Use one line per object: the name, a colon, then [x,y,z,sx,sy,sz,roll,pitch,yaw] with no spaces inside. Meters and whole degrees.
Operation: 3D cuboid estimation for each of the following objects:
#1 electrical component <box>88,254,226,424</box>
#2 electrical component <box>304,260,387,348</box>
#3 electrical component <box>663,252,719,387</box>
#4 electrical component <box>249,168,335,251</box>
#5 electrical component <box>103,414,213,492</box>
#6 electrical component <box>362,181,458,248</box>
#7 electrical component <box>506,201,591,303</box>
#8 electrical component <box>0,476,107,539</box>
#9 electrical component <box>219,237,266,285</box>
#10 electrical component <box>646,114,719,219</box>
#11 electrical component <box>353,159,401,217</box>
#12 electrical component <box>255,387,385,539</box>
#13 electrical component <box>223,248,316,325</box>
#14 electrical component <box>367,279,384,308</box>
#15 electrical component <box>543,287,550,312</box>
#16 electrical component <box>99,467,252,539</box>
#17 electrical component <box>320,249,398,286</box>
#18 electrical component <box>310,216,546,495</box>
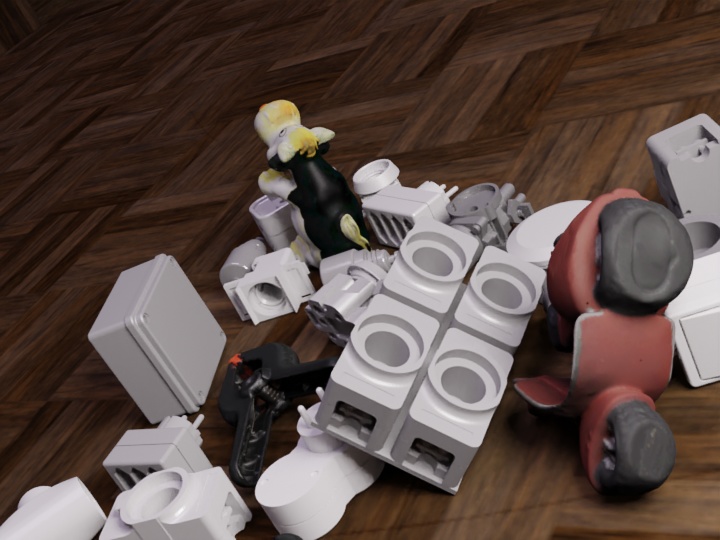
electrical component: [-0.177,0.060,0.956,0.056,0.108,0.108,-20,28,19]
electrical component: [-0.001,0.029,0.905,0.057,0.058,0.078,-43,31,-23]
electrical component: [0.231,0.030,0.682,0.096,0.061,0.061,-19,28,16]
electrical component: [-0.057,-0.059,1.106,0.095,0.059,0.054,-32,27,-9]
electrical component: [-0.151,0.142,0.854,0.066,0.047,0.076,-8,33,34]
electrical component: [0.060,-0.058,1.012,0.076,0.047,0.083,-39,28,-23]
electrical component: [0.159,-0.015,0.839,0.080,0.051,0.080,-22,27,12]
electrical component: [-0.249,0.197,0.853,0.077,0.044,0.079,-35,28,-14]
electrical component: [-0.114,-0.007,1.090,0.040,0.040,0.078,-14,29,25]
electrical component: [0.252,-0.062,0.794,0.050,0.089,0.055,-24,27,7]
electrical component: [0.023,-0.075,1.066,0.066,0.055,0.048,-27,27,3]
electrical component: [-0.020,0.116,0.751,0.138,0.073,0.052,-43,31,-28]
electrical component: [-0.083,0.013,1.025,0.081,0.042,0.063,-17,25,19]
electrical component: [0.037,0.039,0.853,0.048,0.055,0.066,-14,30,26]
electrical component: [0.164,0.028,0.768,0.066,0.048,0.055,-34,35,-12]
electrical component: [-0.132,0.179,0.764,0.089,0.055,0.050,-18,29,19]
electrical component: [0.000,0.000,0.972,0.078,0.040,0.040,-18,28,18]
electrical component: [0.055,0.049,0.753,0.105,0.060,0.186,25,44,5]
